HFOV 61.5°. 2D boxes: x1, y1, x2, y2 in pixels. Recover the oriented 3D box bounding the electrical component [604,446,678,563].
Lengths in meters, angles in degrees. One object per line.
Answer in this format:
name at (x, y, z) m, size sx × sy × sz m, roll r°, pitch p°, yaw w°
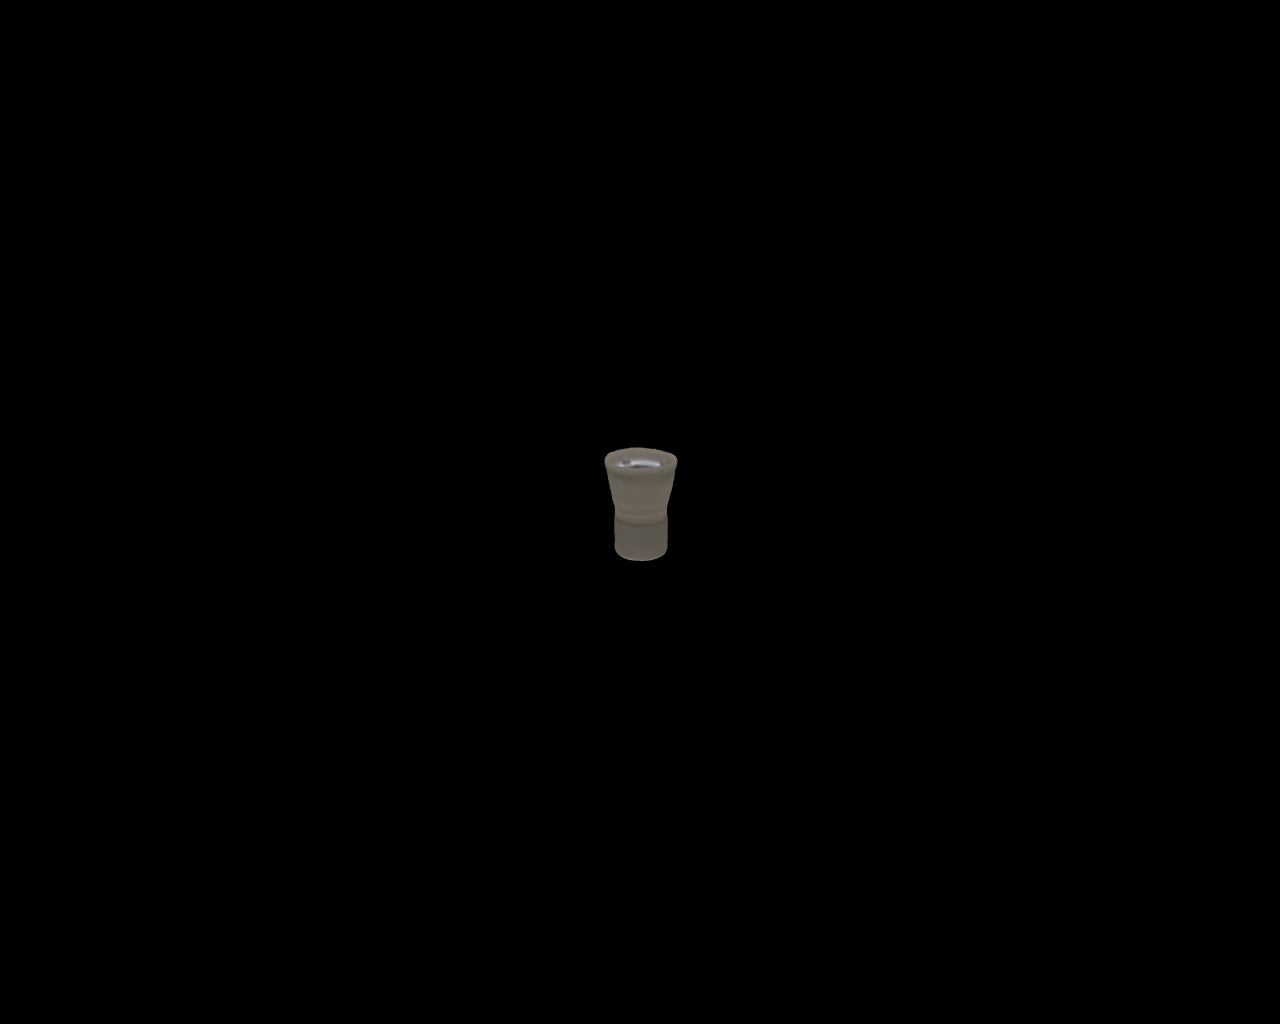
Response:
electrical component at (0.001, -0.003, 0.650) m, size 0.044 × 0.065 × 0.044 m, roll 0°, pitch 22°, yaw 0°
